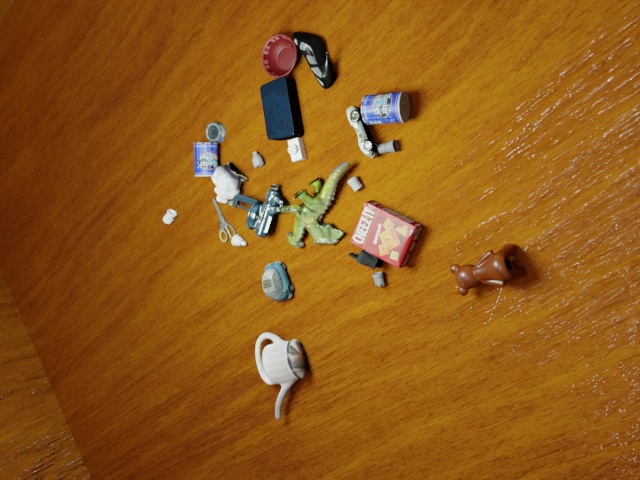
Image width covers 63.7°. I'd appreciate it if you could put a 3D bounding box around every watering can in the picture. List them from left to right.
[{"bbox_3d":[-0.145,0.531,2.052,0.222,0.104,0.349,-21,83,30],"label":"watering can"}]

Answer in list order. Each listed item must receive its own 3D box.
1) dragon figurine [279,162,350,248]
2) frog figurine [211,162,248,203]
[{"bbox_3d":[0.006,-0.097,1.933,0.405,0.124,0.242,-30,97,31],"label":"dragon figurine"},{"bbox_3d":[-0.391,-0.226,2.119,0.137,0.124,0.158,37,103,-7],"label":"frog figurine"}]
